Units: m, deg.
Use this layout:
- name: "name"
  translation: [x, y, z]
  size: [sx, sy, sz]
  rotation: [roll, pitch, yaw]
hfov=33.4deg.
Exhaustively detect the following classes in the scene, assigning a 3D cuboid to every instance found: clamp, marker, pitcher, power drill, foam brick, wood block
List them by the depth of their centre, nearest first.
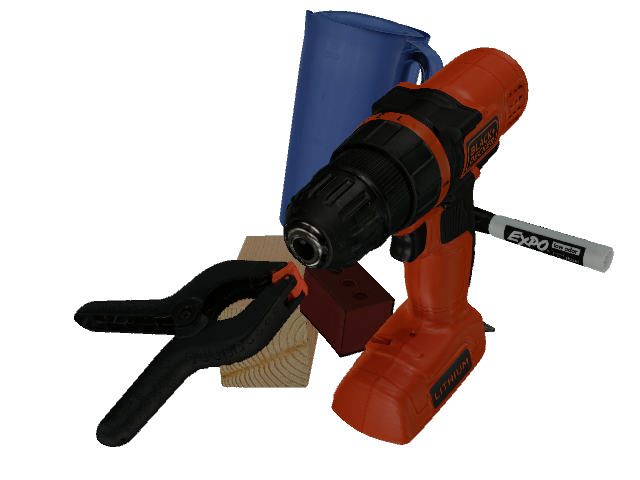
- name: "power drill"
  translation: [0.044, 0.013, 0.545]
  size: [0.057, 0.188, 0.184]
  rotation: [24, 43, 27]
- name: "clamp"
  translation: [-0.089, 0.069, 0.727]
  size: [0.171, 0.120, 0.039]
  rotation: [-21, -35, 11]
- name: "marker"
  translation: [0.156, -0.003, 0.788]
  size: [0.121, 0.020, 0.020]
  rotation: [20, 11, 33]
- name: "foam brick"
  translation: [0.023, 0.058, 0.958]
  size: [0.052, 0.051, 0.078]
  rotation: [-13, 35, -27]
- name: "pitcher"
  translation: [0.036, -0.117, 1.139]
  size: [0.145, 0.243, 0.149]
  rotation: [9, 17, -6]
- name: "wood block"
  translation: [-0.049, 0.070, 1.145]
  size: [0.091, 0.090, 0.206]
  rotation: [-1, 21, 5]
